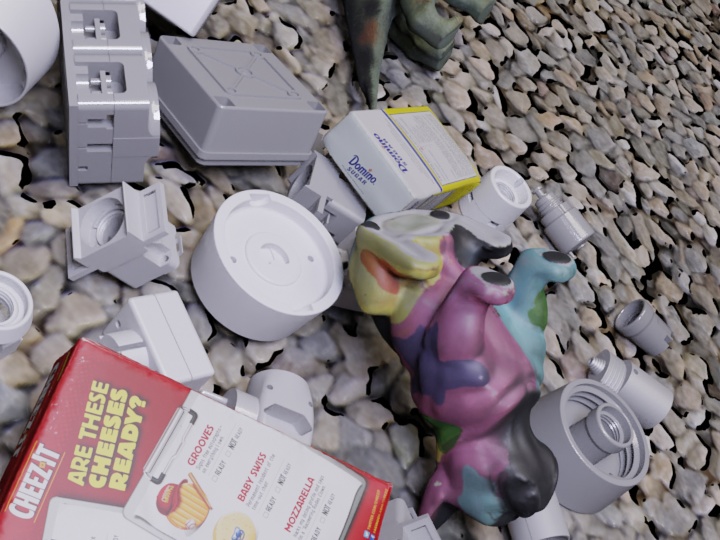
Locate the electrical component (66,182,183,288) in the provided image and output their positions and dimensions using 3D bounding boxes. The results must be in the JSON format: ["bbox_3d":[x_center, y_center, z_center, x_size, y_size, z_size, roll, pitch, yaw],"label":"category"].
[{"bbox_3d":[-0.159,-0.021,0.738,0.064,0.081,0.042,40,32,-54],"label":"electrical component"}]

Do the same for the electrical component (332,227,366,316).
[{"bbox_3d":[0.000,0.000,0.859,0.081,0.064,0.042,13,52,-33],"label":"electrical component"}]

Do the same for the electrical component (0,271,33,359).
[{"bbox_3d":[-0.228,0.032,0.652,0.048,0.055,0.066,49,41,4],"label":"electrical component"}]

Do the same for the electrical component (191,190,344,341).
[{"bbox_3d":[-0.074,0.002,0.799,0.108,0.060,0.108,22,46,-25],"label":"electrical component"}]

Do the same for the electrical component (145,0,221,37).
[{"bbox_3d":[-0.166,-0.246,0.890,0.109,0.056,0.108,34,8,-13],"label":"electrical component"}]

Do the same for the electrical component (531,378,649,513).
[{"bbox_3d":[0.195,0.143,0.907,0.108,0.060,0.108,22,46,-25],"label":"electrical component"}]

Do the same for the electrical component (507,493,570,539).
[{"bbox_3d":[0.131,0.176,0.840,0.043,0.043,0.081,8,53,-35],"label":"electrical component"}]

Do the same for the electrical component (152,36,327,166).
[{"bbox_3d":[-0.102,-0.136,0.866,0.109,0.056,0.108,-5,42,-41],"label":"electrical component"}]

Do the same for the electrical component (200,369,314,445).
[{"bbox_3d":[-0.075,0.104,0.729,0.079,0.043,0.077,26,45,-23],"label":"electrical component"}]

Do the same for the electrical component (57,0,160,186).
[{"bbox_3d":[-0.187,-0.148,0.792,0.062,0.089,0.150,-3,58,-17],"label":"electrical component"}]

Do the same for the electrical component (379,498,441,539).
[{"bbox_3d":[0.016,0.187,0.716,0.063,0.081,0.042,-82,149,-72],"label":"electrical component"}]

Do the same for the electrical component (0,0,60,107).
[{"bbox_3d":[-0.262,-0.166,0.750,0.099,0.099,0.064,32,49,-15],"label":"electrical component"}]

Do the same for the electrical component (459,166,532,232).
[{"bbox_3d":[0.131,-0.067,1.032,0.055,0.047,0.055,22,46,-25],"label":"electrical component"}]

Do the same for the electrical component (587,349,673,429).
[{"bbox_3d":[0.243,0.106,0.989,0.081,0.043,0.043,35,42,-11],"label":"electrical component"}]

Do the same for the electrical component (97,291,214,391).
[{"bbox_3d":[-0.148,0.057,0.703,0.077,0.047,0.065,-10,65,-44],"label":"electrical component"}]

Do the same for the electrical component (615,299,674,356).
[{"bbox_3d":[0.282,0.058,1.064,0.046,0.040,0.040,42,41,-14],"label":"electrical component"}]

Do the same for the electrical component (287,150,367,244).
[{"bbox_3d":[-0.027,-0.058,0.899,0.064,0.042,0.081,31,44,-19],"label":"electrical component"}]

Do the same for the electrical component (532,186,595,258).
[{"bbox_3d":[0.201,-0.051,1.082,0.040,0.040,0.078,-26,76,-47],"label":"electrical component"}]
